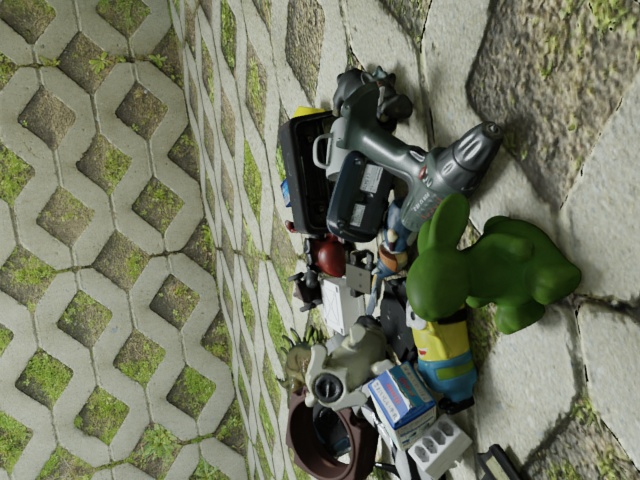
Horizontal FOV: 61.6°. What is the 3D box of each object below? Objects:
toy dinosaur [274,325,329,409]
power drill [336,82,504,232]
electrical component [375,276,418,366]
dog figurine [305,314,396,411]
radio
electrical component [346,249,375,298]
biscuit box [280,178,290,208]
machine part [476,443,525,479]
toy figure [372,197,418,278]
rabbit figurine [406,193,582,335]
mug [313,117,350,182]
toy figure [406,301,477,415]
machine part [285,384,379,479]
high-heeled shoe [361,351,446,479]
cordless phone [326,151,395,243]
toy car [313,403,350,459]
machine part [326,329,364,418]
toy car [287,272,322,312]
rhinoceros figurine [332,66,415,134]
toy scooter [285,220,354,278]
[{"bbox_3d":[-0.047,0.346,1.449,0.471,0.105,0.199,123,141,-49],"label":"toy dinosaur"},{"bbox_3d":[0.124,-0.123,0.720,0.207,0.086,0.231,37,152,15],"label":"power drill"},{"bbox_3d":[0.147,0.125,0.873,0.134,0.058,0.115,99,151,-43],"label":"electrical component"},{"bbox_3d":[0.051,0.214,0.947,0.121,0.172,0.190,62,-176,5],"label":"dog figurine"},{"bbox_3d":[0.005,-0.125,1.023,0.073,0.131,0.229,177,84,-72],"label":"radio"},{"bbox_3d":[0.082,0.064,1.044,0.078,0.045,0.102,10,114,40],"label":"electrical component"},{"bbox_3d":[-0.035,-0.131,1.227,0.202,0.063,0.059,145,113,-69],"label":"biscuit box"},{"bbox_3d":[0.244,0.348,0.753,0.084,0.039,0.138,49,143,40],"label":"machine part"},{"bbox_3d":[0.122,0.005,0.868,0.058,0.064,0.154,49,142,42],"label":"toy figure"},{"bbox_3d":[0.170,0.027,0.596,0.121,0.170,0.159,119,136,-60],"label":"rabbit figurine"},{"bbox_3d":[0.040,-0.164,0.961,0.081,0.109,0.107,145,126,-72],"label":"mug"},{"bbox_3d":[0.179,0.152,0.772,0.082,0.089,0.180,-14,96,58],"label":"toy figure"},{"bbox_3d":[0.023,0.417,1.166,0.202,0.087,0.200,18,106,39],"label":"machine part"},{"bbox_3d":[0.152,0.312,0.959,0.145,0.086,0.248,-13,71,41],"label":"high-heeled shoe"},{"bbox_3d":[0.083,-0.064,0.923,0.184,0.089,0.146,19,-93,-76],"label":"cordless phone"},{"bbox_3d":[0.030,0.443,1.305,0.162,0.109,0.102,59,177,21],"label":"toy car"},{"bbox_3d":[0.075,0.274,1.111,0.079,0.079,0.243,99,153,-43],"label":"machine part"},{"bbox_3d":[-0.032,0.118,1.244,0.202,0.053,0.089,0,-110,-79],"label":"toy car"},{"bbox_3d":[0.085,-0.223,0.860,0.190,0.073,0.112,-127,44,-54],"label":"rhinoceros figurine"},{"bbox_3d":[-0.002,-0.003,1.099,0.075,0.135,0.183,-161,61,-65],"label":"toy scooter"}]
